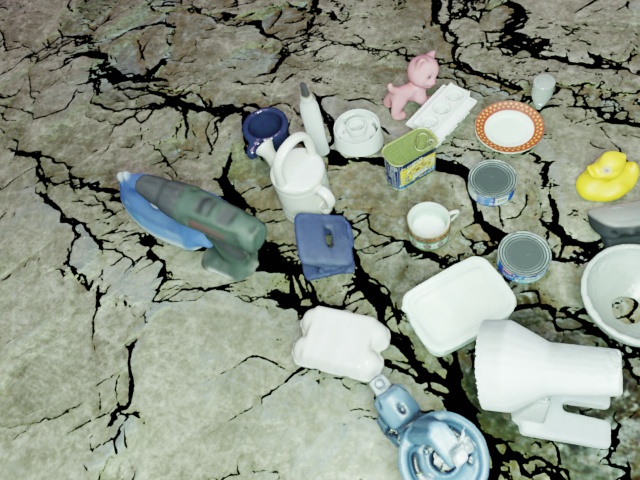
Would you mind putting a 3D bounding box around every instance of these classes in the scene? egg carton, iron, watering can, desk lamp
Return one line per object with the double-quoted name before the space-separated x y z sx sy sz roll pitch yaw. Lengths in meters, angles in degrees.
"egg carton" 0.034 0.166 0.918 0.150 0.069 0.107 9 62 15
"iron" -0.302 -0.079 1.079 0.257 0.142 0.119 17 65 19
"watering can" -0.044 -0.118 1.024 0.172 0.194 0.101 15 64 18
"desk lamp" 0.306 0.191 0.771 0.203 0.214 0.118 6 61 14

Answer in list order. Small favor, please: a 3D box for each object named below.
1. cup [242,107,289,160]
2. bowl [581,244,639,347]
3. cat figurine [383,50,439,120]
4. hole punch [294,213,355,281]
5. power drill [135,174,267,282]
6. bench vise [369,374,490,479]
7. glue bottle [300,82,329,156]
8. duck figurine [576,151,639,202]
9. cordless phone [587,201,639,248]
"cup" -0.105 -0.190 1.135 0.091 0.095 0.118 16 64 19
"bowl" 0.480 0.095 0.877 0.167 0.075 0.167 -4 60 8
"cat figurine" 0.187 -0.319 1.144 0.128 0.118 0.067 -29 59 -7
"hole punch" 0.009 0.004 1.005 0.101 0.091 0.108 -11 59 4
"power drill" -0.188 -0.016 0.983 0.229 0.209 0.076 18 65 20
"bench vise" 0.131 0.265 0.755 0.206 0.220 0.122 28 69 23
"glue bottle" -0.017 -0.240 1.102 0.037 0.173 0.078 -16 59 1
"duck figurine" 0.503 -0.120 0.991 0.104 0.086 0.077 -15 59 1
"cordless phone" 0.515 -0.062 0.897 0.147 0.185 0.094 -12 59 4
